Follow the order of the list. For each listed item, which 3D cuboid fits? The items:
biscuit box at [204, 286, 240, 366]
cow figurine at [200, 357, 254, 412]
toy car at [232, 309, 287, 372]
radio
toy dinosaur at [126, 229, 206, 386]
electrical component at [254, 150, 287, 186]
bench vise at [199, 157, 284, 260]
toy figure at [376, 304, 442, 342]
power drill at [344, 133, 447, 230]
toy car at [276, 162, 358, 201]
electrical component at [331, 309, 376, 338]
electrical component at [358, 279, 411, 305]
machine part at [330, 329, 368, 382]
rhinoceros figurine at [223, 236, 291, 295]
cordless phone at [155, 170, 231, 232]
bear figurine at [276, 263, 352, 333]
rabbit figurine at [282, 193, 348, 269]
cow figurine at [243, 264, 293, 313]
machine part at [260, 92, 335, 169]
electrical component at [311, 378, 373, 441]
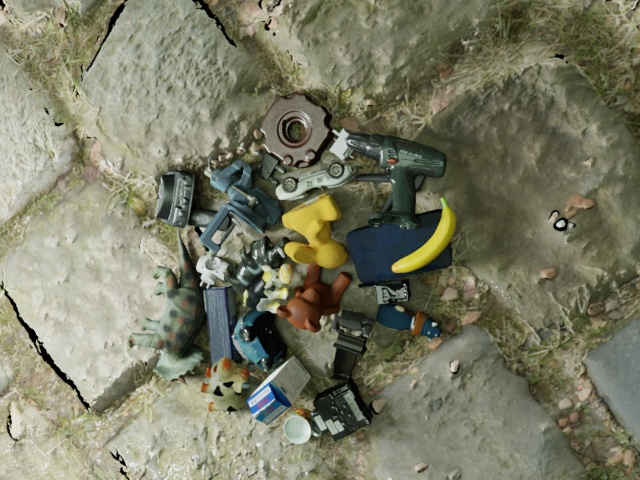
[{"bbox_3d":[-0.248,0.220,1.370,0.063,0.059,0.202,-3,94,13],"label":"biscuit box"},{"bbox_3d":[-0.224,0.358,1.327,0.127,0.085,0.194,4,135,5],"label":"cow figurine"},{"bbox_3d":[-0.160,0.249,1.339,0.103,0.109,0.161,-18,103,37],"label":"toy car"},{"bbox_3d":[0.187,0.017,1.240,0.230,0.073,0.131,-13,92,16],"label":"radio"},{"bbox_3d":[-0.357,0.193,1.371,0.192,0.131,0.404,20,95,-1],"label":"toy dinosaur"},{"bbox_3d":[-0.130,-0.179,1.325,0.094,0.021,0.063,36,103,8],"label":"electrical component"},{"bbox_3d":[-0.217,-0.067,1.296,0.223,0.129,0.240,36,83,-11],"label":"bench vise"},{"bbox_3d":[0.210,0.189,1.257,0.155,0.064,0.058,15,60,7],"label":"toy figure"},{"bbox_3d":[0.155,-0.130,1.185,0.232,0.086,0.207,8,71,7],"label":"power drill"},{"bbox_3d":[-0.006,-0.137,1.272,0.202,0.073,0.056,-15,88,15],"label":"toy car"},{"bbox_3d":[0.079,0.204,1.286,0.102,0.078,0.045,12,64,8],"label":"electrical component"},{"bbox_3d":[0.151,0.121,1.256,0.119,0.075,0.047,-7,93,10],"label":"electrical component"},{"bbox_3d":[0.065,0.281,1.292,0.084,0.039,0.138,15,116,1],"label":"machine part"},{"bbox_3d":[-0.150,0.057,1.325,0.190,0.073,0.112,-43,83,14],"label":"rhinoceros figurine"},{"bbox_3d":[-0.312,-0.096,1.359,0.184,0.089,0.146,11,97,1],"label":"cordless phone"},{"bbox_3d":[-0.014,0.128,1.235,0.120,0.196,0.131,24,99,13],"label":"bear figurine"},{"bbox_3d":[-0.003,-0.004,1.248,0.162,0.122,0.173,-31,106,-10],"label":"rabbit figurine"},{"bbox_3d":[-0.124,0.108,1.266,0.098,0.068,0.167,6,141,-20],"label":"cow figurine"},{"bbox_3d":[-0.056,-0.262,1.283,0.180,0.056,0.179,1,94,14],"label":"machine part"},{"bbox_3d":[0.046,0.419,1.318,0.134,0.058,0.115,-29,86,15],"label":"electrical component"}]
